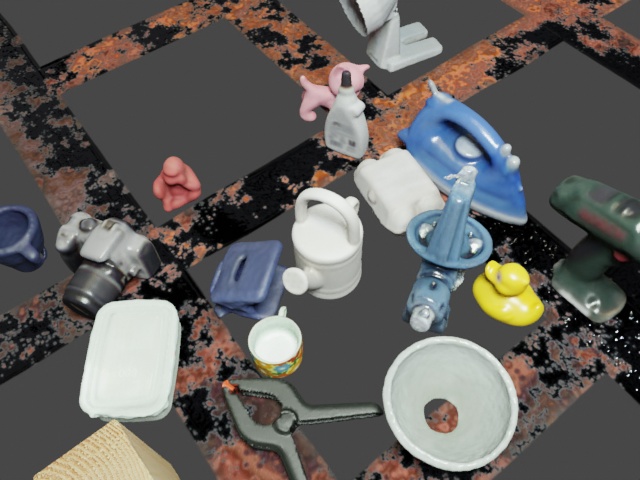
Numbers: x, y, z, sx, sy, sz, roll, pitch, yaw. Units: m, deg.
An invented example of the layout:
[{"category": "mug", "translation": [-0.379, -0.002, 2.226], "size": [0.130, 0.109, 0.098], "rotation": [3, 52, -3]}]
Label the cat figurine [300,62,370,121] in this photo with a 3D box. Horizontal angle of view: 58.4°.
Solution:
[{"category": "cat figurine", "translation": [0.025, -0.276, 1.025], "size": [0.127, 0.118, 0.067], "rotation": [-1, 57, 2]}]

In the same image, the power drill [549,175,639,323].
[{"category": "power drill", "translation": [0.400, 0.024, 0.768], "size": [0.076, 0.208, 0.229], "rotation": [-35, 63, -19]}]

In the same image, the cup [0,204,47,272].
[{"category": "cup", "translation": [-0.447, 0.014, 0.867], "size": [0.117, 0.095, 0.092], "rotation": [34, 64, 21]}]

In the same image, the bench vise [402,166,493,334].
[{"category": "bench vise", "translation": [0.178, 0.019, 0.771], "size": [0.121, 0.220, 0.207], "rotation": [3, 57, 4]}]

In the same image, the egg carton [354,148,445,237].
[{"category": "egg carton", "translation": [0.124, -0.079, 0.925], "size": [0.107, 0.069, 0.150], "rotation": [-25, 60, -14]}]

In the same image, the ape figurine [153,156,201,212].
[{"category": "ape figurine", "translation": [-0.234, -0.099, 0.935], "size": [0.077, 0.092, 0.076], "rotation": [12, 58, 9]}]

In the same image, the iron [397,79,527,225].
[{"category": "iron", "translation": [0.247, -0.145, 0.921], "size": [0.119, 0.141, 0.257], "rotation": [-36, 63, -19]}]

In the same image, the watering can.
[{"category": "watering can", "translation": [0.009, 0.004, 0.801], "size": [0.101, 0.194, 0.173], "rotation": [5, 58, 5]}]

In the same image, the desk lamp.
[{"category": "desk lamp", "translation": [0.129, -0.429, 1.064], "size": [0.203, 0.214, 0.117], "rotation": [-23, 59, -13]}]

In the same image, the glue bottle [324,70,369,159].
[{"category": "glue bottle", "translation": [0.045, -0.211, 0.950], "size": [0.078, 0.173, 0.037], "rotation": [25, 61, 17]}]

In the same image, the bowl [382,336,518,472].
[{"category": "bowl", "translation": [0.161, 0.213, 0.733], "size": [0.167, 0.075, 0.167], "rotation": [-1, 57, 1]}]

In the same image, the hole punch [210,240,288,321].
[{"category": "hole punch", "translation": [-0.106, 0.055, 0.832], "size": [0.101, 0.091, 0.109], "rotation": [11, 58, 9]}]

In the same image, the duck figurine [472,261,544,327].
[{"category": "duck figurine", "translation": [0.273, 0.070, 0.815], "size": [0.104, 0.086, 0.078], "rotation": [37, 65, 22]}]

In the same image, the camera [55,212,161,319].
[{"category": "camera", "translation": [-0.333, 0.036, 0.845], "size": [0.143, 0.101, 0.137], "rotation": [17, 59, 12]}]
